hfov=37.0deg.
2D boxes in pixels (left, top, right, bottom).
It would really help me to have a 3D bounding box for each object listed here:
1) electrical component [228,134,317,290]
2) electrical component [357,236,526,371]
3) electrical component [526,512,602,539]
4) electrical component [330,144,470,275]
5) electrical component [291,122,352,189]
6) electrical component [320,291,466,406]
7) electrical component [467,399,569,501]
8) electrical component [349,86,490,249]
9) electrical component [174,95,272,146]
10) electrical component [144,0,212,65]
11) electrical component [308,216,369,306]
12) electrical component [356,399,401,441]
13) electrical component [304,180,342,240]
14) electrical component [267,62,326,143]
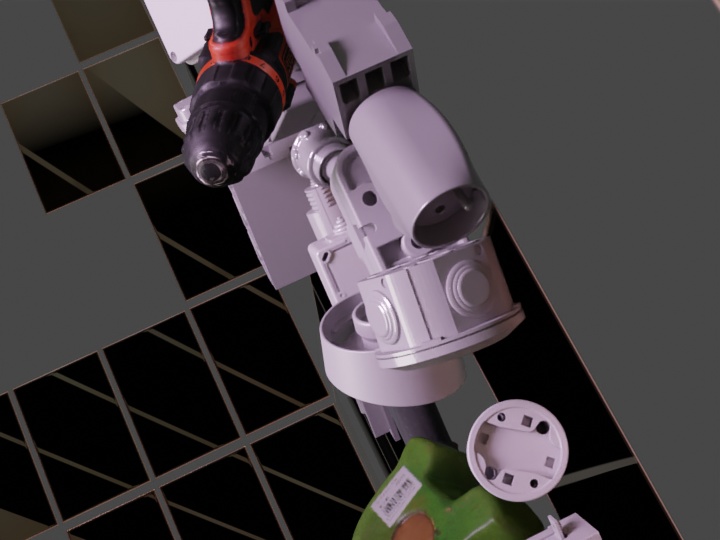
[{"bbox_3d":[-0.076,-0.067,1.090,0.061,0.089,0.150,-122,10,-47],"label":"electrical component"},{"bbox_3d":[0.041,0.018,0.557,0.080,0.080,0.051,177,74,-83],"label":"electrical component"},{"bbox_3d":[0.118,0.180,0.635,0.048,0.055,0.066,-154,39,-79],"label":"electrical component"},{"bbox_3d":[0.023,-0.029,0.631,0.059,0.054,0.095,133,112,-82],"label":"electrical component"},{"bbox_3d":[-0.021,-0.082,0.822,0.062,0.048,0.048,46,161,50],"label":"electrical component"},{"bbox_3d":[0.022,0.054,0.768,0.099,0.099,0.064,-127,20,-60],"label":"electrical component"},{"bbox_3d":[0.087,0.103,0.610,0.047,0.055,0.055,82,162,-79],"label":"electrical component"},{"bbox_3d":[0.032,-0.043,0.559,0.079,0.043,0.077,75,168,-54],"label":"electrical component"},{"bbox_3d":[-0.098,-0.137,0.923,0.057,0.113,0.078,64,174,-17],"label":"electrical component"},{"bbox_3d":[-0.099,-0.199,0.754,0.113,0.057,0.078,-15,102,53],"label":"electrical component"},{"bbox_3d":[0.000,0.000,0.868,0.061,0.062,0.096,-144,30,-76],"label":"electrical component"},{"bbox_3d":[0.019,0.095,1.047,0.078,0.063,0.121,-125,12,-55],"label":"electrical component"},{"bbox_3d":[-0.024,-0.049,0.956,0.043,0.043,0.081,-144,30,-76],"label":"electrical component"},{"bbox_3d":[-0.044,-0.138,0.753,0.061,0.061,0.096,65,166,3],"label":"electrical component"}]
